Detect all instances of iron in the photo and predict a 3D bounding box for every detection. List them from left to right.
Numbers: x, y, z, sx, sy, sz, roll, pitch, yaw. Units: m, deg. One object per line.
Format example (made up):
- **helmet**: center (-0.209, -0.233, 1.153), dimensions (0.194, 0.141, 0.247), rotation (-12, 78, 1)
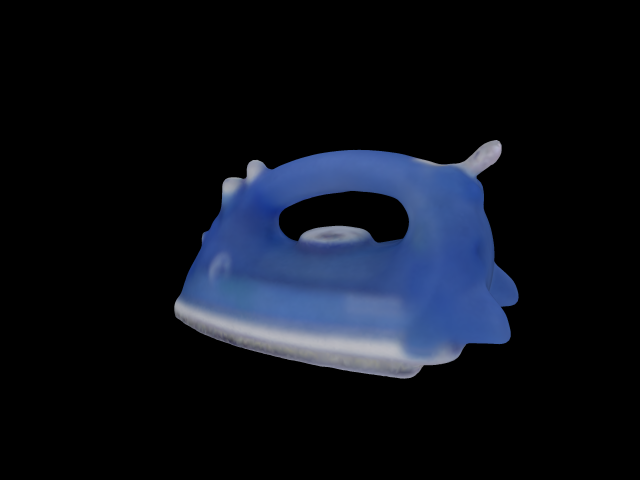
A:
- **iron**: center (0.004, 0.001, 0.400), dimensions (0.257, 0.141, 0.119), rotation (4, 11, 20)
